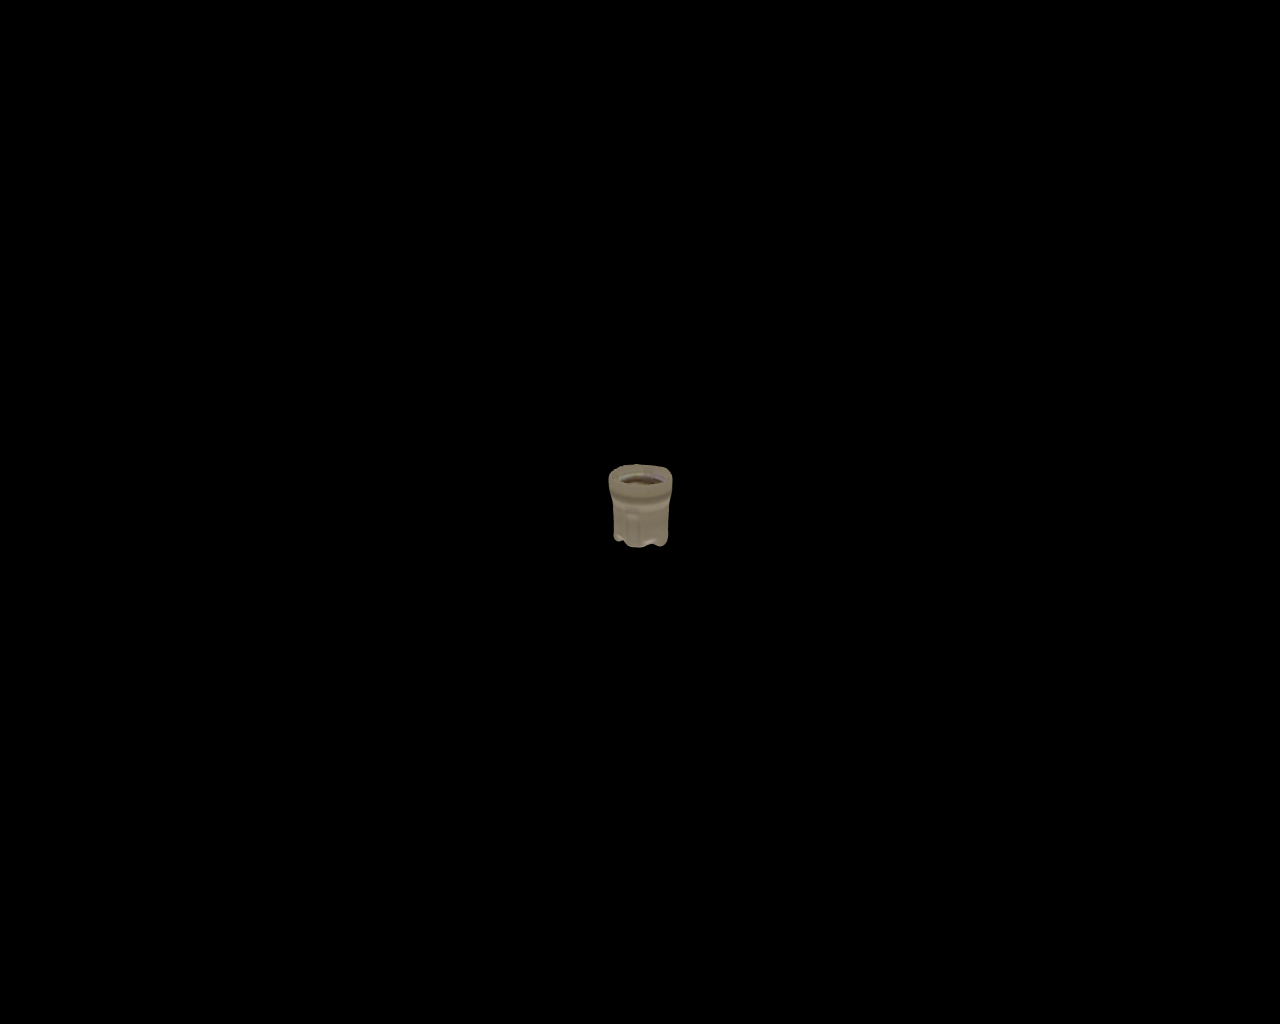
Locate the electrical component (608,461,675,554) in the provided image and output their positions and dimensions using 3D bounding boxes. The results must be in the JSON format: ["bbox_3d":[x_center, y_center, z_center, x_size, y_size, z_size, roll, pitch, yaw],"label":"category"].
[{"bbox_3d":[0.001,-0.003,0.650,0.040,0.046,0.040,0,23,0],"label":"electrical component"}]
